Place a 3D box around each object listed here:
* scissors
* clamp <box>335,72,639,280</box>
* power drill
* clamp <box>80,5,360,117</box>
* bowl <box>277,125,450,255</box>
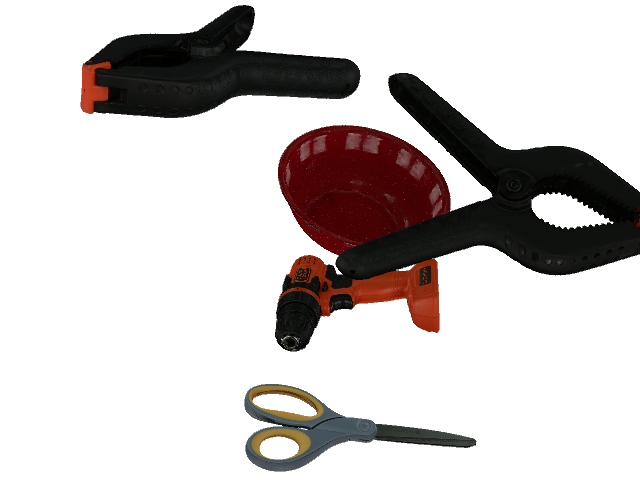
[{"bbox_3d":[0.024,0.173,0.904,0.202,0.016,0.096,16,42,12],"label":"scissors"},{"bbox_3d":[0.119,-0.020,0.710,0.210,0.164,0.036,19,-26,11],"label":"clamp"},{"bbox_3d":[0.044,0.071,1.236,0.188,0.057,0.184,0,27,7],"label":"power drill"},{"bbox_3d":[-0.074,-0.111,0.655,0.171,0.039,0.120,-10,30,-33],"label":"clamp"},{"bbox_3d":[0.035,-0.034,0.985,0.162,0.162,0.055,0,-43,-16],"label":"bowl"}]
